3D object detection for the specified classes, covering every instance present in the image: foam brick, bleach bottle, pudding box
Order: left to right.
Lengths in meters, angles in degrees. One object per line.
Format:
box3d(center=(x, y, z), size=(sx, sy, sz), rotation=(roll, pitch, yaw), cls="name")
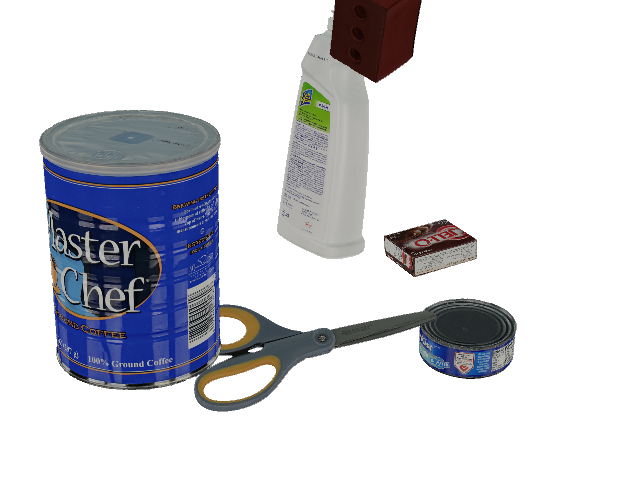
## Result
box3d(center=(0.014, -0.114, 1.133), size=(0.067, 0.251, 0.103), rotation=(-10, 26, -42), cls="bleach bottle")
box3d(center=(0.045, -0.178, 0.864), size=(0.053, 0.078, 0.051), rotation=(34, 55, 23), cls="foam brick")
box3d(center=(0.165, 0.010, 1.605), size=(0.113, 0.039, 0.090), rotation=(-17, 27, -20), cls="pudding box")

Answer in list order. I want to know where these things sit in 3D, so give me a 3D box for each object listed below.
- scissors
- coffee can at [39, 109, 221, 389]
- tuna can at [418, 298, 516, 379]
box3d(center=(-0.016, 0.067, 0.837), size=(0.201, 0.096, 0.016), rotation=(-25, -28, -22), cls="scissors")
box3d(center=(-0.111, 0.003, 0.640), size=(0.103, 0.140, 0.103), rotation=(1, 23, -1), cls="coffee can")
box3d(center=(0.130, 0.087, 0.950), size=(0.086, 0.034, 0.086), rotation=(0, 26, 0), cls="tuna can")
